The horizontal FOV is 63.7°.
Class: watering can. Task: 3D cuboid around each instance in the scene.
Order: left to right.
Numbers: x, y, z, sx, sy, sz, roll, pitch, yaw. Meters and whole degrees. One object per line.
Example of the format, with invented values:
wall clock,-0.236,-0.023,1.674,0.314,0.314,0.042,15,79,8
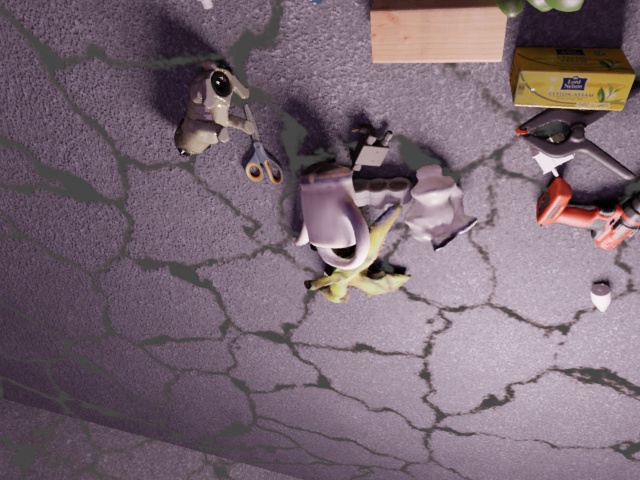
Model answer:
watering can,0.003,-0.056,1.115,0.104,0.222,0.349,-12,12,-25

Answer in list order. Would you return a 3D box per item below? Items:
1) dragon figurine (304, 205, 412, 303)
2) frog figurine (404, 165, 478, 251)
dragon figurine,0.116,0.058,1.246,0.241,0.125,0.404,24,-40,-34
frog figurine,0.235,-0.074,1.076,0.137,0.159,0.123,-31,3,7
